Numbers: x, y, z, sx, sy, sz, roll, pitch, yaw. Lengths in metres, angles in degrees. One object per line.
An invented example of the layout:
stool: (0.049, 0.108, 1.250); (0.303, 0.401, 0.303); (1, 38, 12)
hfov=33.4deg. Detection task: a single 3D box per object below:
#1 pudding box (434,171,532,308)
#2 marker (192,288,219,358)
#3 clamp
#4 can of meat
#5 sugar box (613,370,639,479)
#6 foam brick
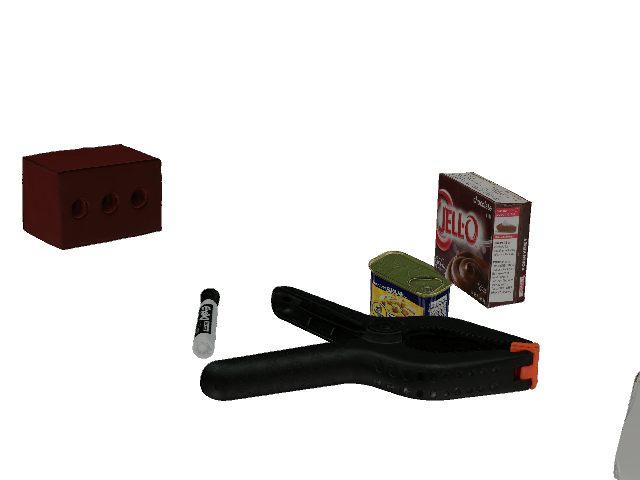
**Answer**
pudding box: (0.135, -0.003, 0.902); (0.039, 0.090, 0.114); (-5, 17, -19)
marker: (-0.104, 0.074, 0.982); (0.020, 0.020, 0.121); (0, 20, -3)
clamp: (0.039, 0.070, 0.718); (0.210, 0.036, 0.164); (2, 18, 7)
can of meat: (0.105, 0.072, 1.257); (0.102, 0.084, 0.057); (26, 38, 37)
sugar box: (0.310, 0.161, 0.780); (0.176, 0.093, 0.048); (16, 28, 24)
foam brick: (-0.152, -0.031, 0.711); (0.078, 0.053, 0.051); (-13, 25, -39)
